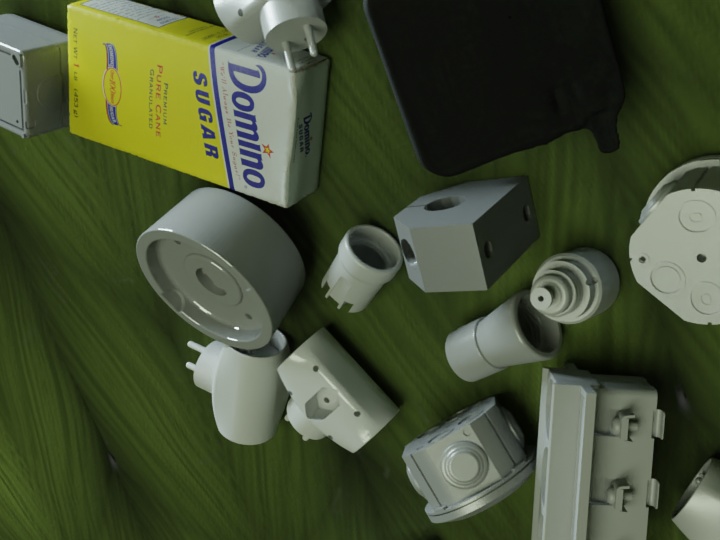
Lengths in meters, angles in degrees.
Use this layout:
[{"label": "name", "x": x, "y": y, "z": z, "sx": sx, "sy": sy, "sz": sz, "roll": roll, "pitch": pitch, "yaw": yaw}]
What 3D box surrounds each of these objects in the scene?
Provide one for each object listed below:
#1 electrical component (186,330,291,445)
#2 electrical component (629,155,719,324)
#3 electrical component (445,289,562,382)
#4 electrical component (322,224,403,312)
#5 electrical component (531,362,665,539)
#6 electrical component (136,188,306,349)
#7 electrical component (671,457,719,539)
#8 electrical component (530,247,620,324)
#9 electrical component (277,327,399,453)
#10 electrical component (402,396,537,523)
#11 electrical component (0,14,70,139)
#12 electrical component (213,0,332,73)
[{"label": "electrical component", "x": -0.093, "y": 0.075, "z": 0.775, "sx": 0.079, "sy": 0.043, "sz": 0.077, "roll": 22, "pitch": 122, "yaw": 22}, {"label": "electrical component", "x": 0.183, "y": -0.015, "z": 0.557, "sx": 0.080, "sy": 0.051, "sz": 0.080, "roll": 13, "pitch": 119, "yaw": 26}, {"label": "electrical component", "x": 0.084, "y": 0.043, "z": 0.653, "sx": 0.065, "sy": 0.044, "sz": 0.044, "roll": -29, "pitch": 95, "yaw": 42}, {"label": "electrical component", "x": 0.000, "y": 0.000, "z": 0.685, "sx": 0.040, "sy": 0.040, "sz": 0.046, "roll": 42, "pitch": 133, "yaw": 8}, {"label": "electrical component", "x": 0.136, "y": 0.122, "z": 0.624, "sx": 0.063, "sy": 0.078, "sz": 0.121, "roll": 3, "pitch": 97, "yaw": 2}, {"label": "electrical component", "x": -0.087, "y": -0.006, "z": 0.715, "sx": 0.108, "sy": 0.060, "sz": 0.108, "roll": 25, "pitch": 147, "yaw": 18}, {"label": "electrical component", "x": 0.229, "y": 0.133, "z": 0.604, "sx": 0.077, "sy": 0.043, "sz": 0.079, "roll": 33, "pitch": 126, "yaw": 14}, {"label": "electrical component", "x": 0.115, "y": 0.010, "z": 0.598, "sx": 0.040, "sy": 0.078, "sz": 0.040, "roll": 5, "pitch": 100, "yaw": 31}, {"label": "electrical component", "x": -0.025, "y": 0.091, "z": 0.740, "sx": 0.077, "sy": 0.043, "sz": 0.079, "roll": 47, "pitch": 128, "yaw": 4}, {"label": "electrical component", "x": 0.068, "y": 0.119, "z": 0.675, "sx": 0.080, "sy": 0.080, "sz": 0.051, "roll": -31, "pitch": 89, "yaw": 38}, {"label": "electrical component", "x": -0.241, "y": -0.140, "z": 0.756, "sx": 0.096, "sy": 0.061, "sz": 0.061, "roll": 24, "pitch": 123, "yaw": 30}, {"label": "electrical component", "x": -0.041, "y": -0.153, "z": 0.623, "sx": 0.077, "sy": 0.043, "sz": 0.079, "roll": -28, "pitch": 68, "yaw": 38}]
